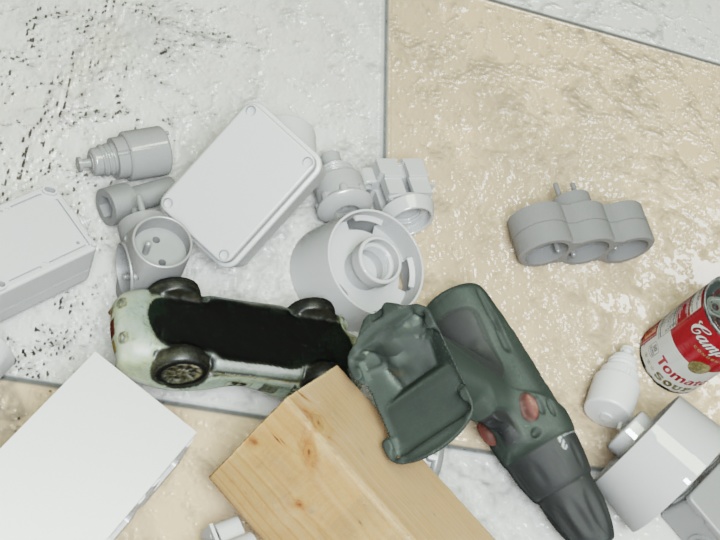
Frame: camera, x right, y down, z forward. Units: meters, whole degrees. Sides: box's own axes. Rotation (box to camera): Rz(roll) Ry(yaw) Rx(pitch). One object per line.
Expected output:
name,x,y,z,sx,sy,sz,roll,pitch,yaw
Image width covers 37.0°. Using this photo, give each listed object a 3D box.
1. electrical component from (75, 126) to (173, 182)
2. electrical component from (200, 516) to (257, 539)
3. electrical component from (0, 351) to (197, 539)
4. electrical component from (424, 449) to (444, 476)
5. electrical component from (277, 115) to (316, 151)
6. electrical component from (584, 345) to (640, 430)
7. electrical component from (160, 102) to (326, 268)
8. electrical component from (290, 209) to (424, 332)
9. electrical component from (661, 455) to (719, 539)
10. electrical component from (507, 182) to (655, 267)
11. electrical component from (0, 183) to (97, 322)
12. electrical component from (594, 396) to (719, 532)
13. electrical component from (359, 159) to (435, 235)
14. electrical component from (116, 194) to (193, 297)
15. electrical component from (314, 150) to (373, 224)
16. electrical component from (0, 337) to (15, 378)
electrical component,-0.185,-0.090,0.851,0.078,0.040,0.040,-14,68,-28
electrical component,-0.094,0.209,0.706,0.057,0.058,0.078,-15,69,-32
electrical component,-0.192,0.143,0.701,0.089,0.061,0.150,38,55,2
electrical component,0.030,0.137,0.807,0.062,0.048,0.048,14,57,-6
electrical component,-0.063,-0.096,0.897,0.055,0.055,0.047,12,54,-16
electrical component,0.217,0.097,0.908,0.040,0.040,0.078,31,55,-3
electrical component,-0.089,-0.064,0.832,0.078,0.057,0.113,42,92,5
electrical component,0.000,0.000,0.876,0.099,0.064,0.099,11,67,-28
electrical component,0.308,0.203,0.880,0.100,0.048,0.099,-32,77,-33
electrical component,0.196,-0.048,0.976,0.138,0.052,0.073,-2,63,-24
electrical component,-0.237,-0.012,0.772,0.096,0.061,0.061,-30,76,-33
electrical component,0.231,0.146,0.848,0.060,0.108,0.108,45,55,14
electrical component,0.036,-0.063,0.924,0.066,0.048,0.055,-2,55,-24
electrical component,-0.158,-0.018,0.798,0.044,0.077,0.079,-7,64,-26
electrical component,-0.018,-0.072,0.908,0.048,0.048,0.062,-2,56,-23
electrical component,-0.287,0.064,0.717,0.079,0.044,0.077,36,55,1
